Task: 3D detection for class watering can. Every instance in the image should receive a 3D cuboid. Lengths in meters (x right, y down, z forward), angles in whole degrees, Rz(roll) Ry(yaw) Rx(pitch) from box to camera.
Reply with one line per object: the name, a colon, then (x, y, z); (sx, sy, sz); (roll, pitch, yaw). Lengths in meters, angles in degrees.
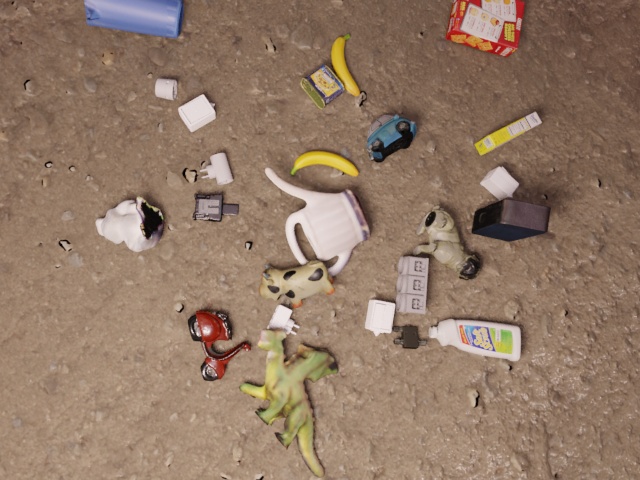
watering can: (0.004, -0.070, 1.384); (0.225, 0.344, 0.105); (-26, 15, -10)

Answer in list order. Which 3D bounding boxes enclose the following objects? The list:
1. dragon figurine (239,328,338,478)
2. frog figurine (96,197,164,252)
dragon figurine: (-0.046, 0.391, 1.326); (0.245, 0.406, 0.122); (-43, 17, -17)
frog figurine: (-0.489, -0.033, 1.330); (0.158, 0.137, 0.124); (-19, 5, 24)
